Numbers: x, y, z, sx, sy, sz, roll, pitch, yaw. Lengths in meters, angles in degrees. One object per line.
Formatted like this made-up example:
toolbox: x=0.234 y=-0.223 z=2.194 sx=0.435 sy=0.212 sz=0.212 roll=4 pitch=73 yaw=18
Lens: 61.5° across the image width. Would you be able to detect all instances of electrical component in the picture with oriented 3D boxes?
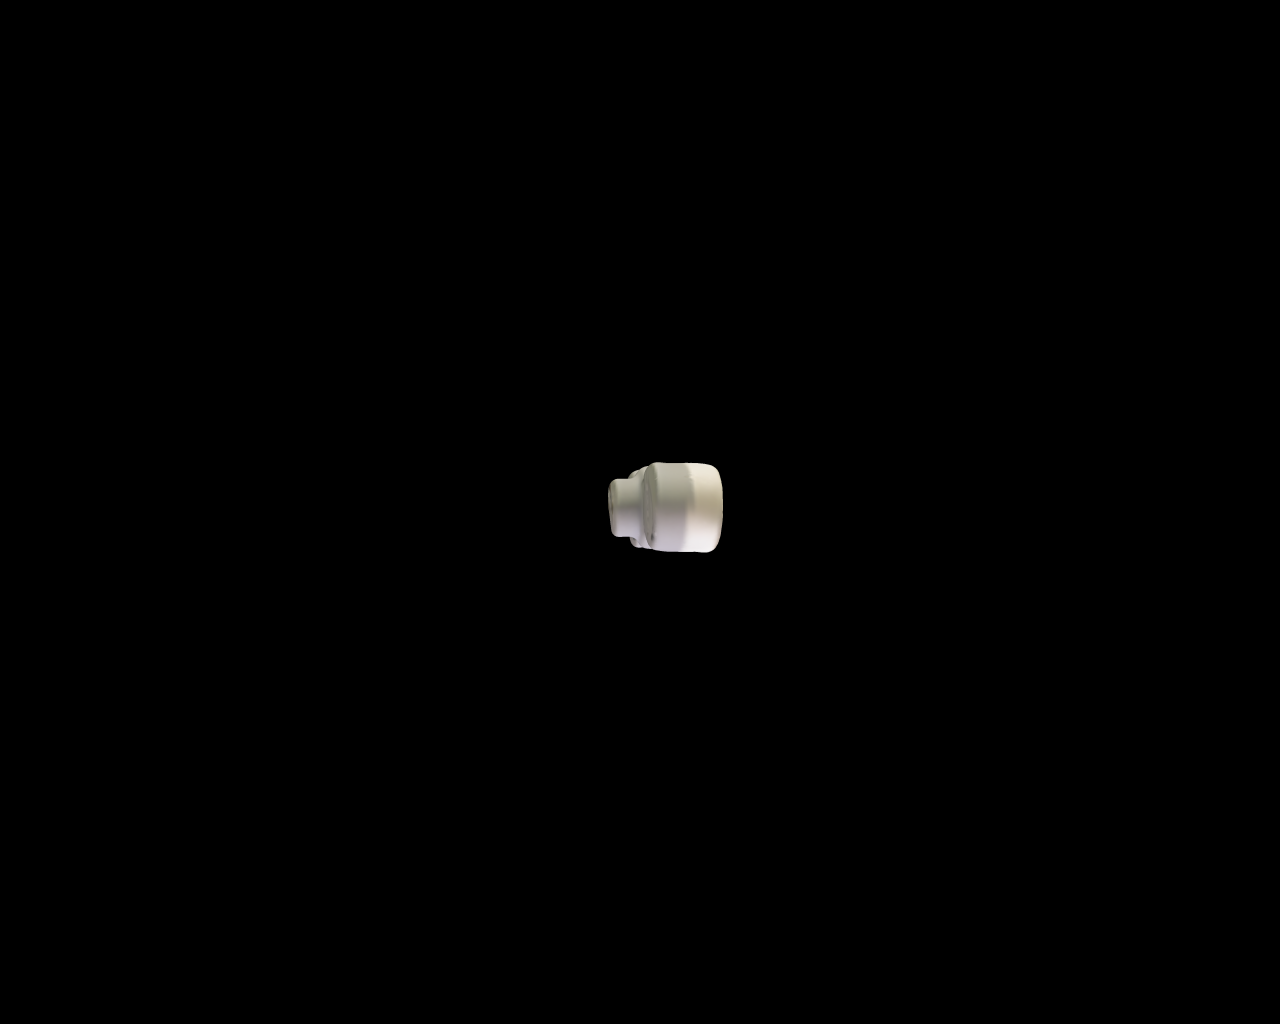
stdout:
electrical component: x=0.001 y=-0.003 z=0.650 sx=0.074 sy=0.052 sz=0.138 roll=0 pitch=0 yaw=-7
